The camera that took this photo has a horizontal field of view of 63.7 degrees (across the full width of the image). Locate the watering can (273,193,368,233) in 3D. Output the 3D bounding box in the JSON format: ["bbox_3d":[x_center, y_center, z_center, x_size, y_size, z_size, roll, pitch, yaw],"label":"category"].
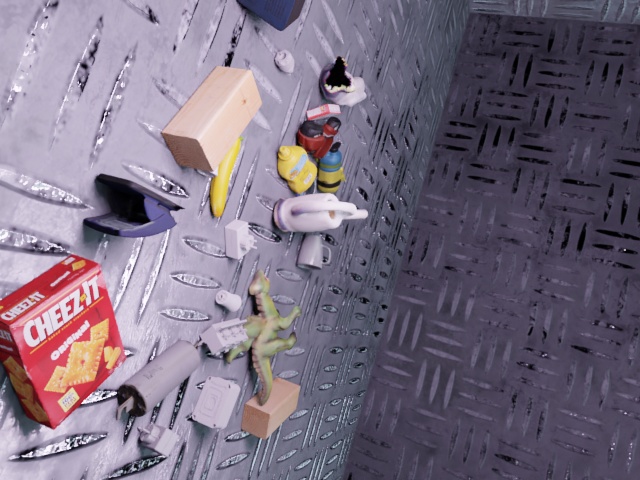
[{"bbox_3d":[0.005,-0.075,1.495,0.347,0.224,0.104,7,78,-69],"label":"watering can"}]

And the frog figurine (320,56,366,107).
[{"bbox_3d":[0.071,-0.462,1.560,0.122,0.138,0.159,-42,166,9],"label":"frog figurine"}]

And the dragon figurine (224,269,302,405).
[{"bbox_3d":[-0.183,0.288,1.450,0.242,0.122,0.410,11,91,-52],"label":"dragon figurine"}]
